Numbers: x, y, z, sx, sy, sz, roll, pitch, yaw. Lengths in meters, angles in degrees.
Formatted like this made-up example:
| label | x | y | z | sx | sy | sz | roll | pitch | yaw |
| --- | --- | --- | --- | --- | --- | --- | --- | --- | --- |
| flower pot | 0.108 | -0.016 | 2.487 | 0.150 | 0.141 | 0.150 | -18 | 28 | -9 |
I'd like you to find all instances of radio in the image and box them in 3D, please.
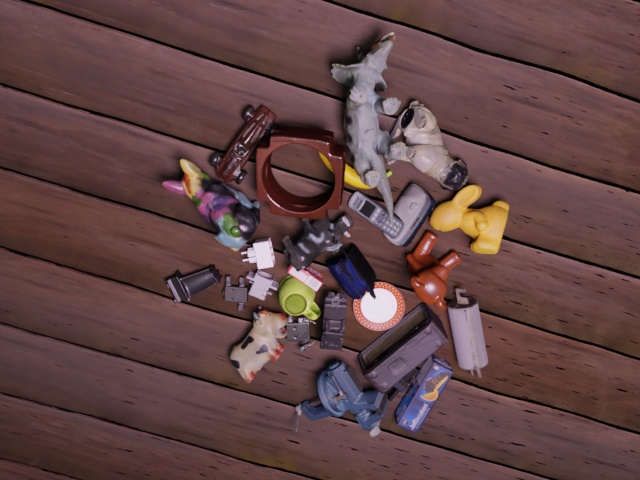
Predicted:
| label | x | y | z | sx | sy | sz | roll | pitch | yaw |
| --- | --- | --- | --- | --- | --- | --- | --- | --- | --- |
| radio | 0.204 | 0.268 | 1.337 | 0.229 | 0.131 | 0.073 | -42 | 101 | 9 |

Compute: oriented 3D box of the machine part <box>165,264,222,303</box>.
| label | x | y | z | sx | sy | sz | roll | pitch | yaw |
| --- | --- | --- | --- | --- | --- | --- | --- | --- | --- |
| machine part | -0.319 | 0.106 | 1.359 | 0.139 | 0.039 | 0.084 | -19 | 97 | 7 |

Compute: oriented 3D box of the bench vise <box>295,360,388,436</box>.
| label | x | y | z | sx | sy | sz | roll | pitch | yaw |
| --- | --- | --- | --- | --- | --- | --- | --- | --- | --- |
| bench vise | 0.047 | 0.423 | 1.387 | 0.241 | 0.129 | 0.223 | -27 | 111 | 27 |

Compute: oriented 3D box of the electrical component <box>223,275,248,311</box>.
| label | x | y | z | sx | sy | sz | roll | pitch | yaw |
| --- | --- | --- | --- | --- | --- | --- | --- | --- | --- |
| electrical component | -0.216 | 0.136 | 1.371 | 0.063 | 0.021 | 0.094 | 3 | 104 | 1 |

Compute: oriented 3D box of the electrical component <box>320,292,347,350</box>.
| label | x | y | z | sx | sy | sz | roll | pitch | yaw |
| --- | --- | --- | --- | --- | --- | --- | --- | --- | --- |
| electrical component | 0.032 | 0.206 | 1.325 | 0.058 | 0.115 | 0.134 | 7 | 146 | 1 |

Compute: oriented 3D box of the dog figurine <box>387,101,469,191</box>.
| label | x | y | z | sx | sy | sz | roll | pitch | yaw |
| --- | --- | --- | --- | --- | --- | --- | --- | --- | --- |
| dog figurine | 0.272 | -0.218 | 1.259 | 0.190 | 0.121 | 0.172 | 17 | 91 | -26 |

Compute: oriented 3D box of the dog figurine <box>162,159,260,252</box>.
| label | x | y | z | sx | sy | sz | roll | pitch | yaw |
| --- | --- | --- | --- | --- | --- | --- | --- | --- | --- |
| dog figurine | -0.255 | -0.089 | 1.248 | 0.219 | 0.192 | 0.108 | 35 | 108 | -22 |

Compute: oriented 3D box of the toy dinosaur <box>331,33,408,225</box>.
| label | x | y | z | sx | sy | sz | roll | pitch | yaw |
| --- | --- | --- | --- | --- | --- | --- | --- | --- | --- |
| toy dinosaur | 0.106 | -0.248 | 1.214 | 0.131 | 0.192 | 0.404 | -7 | 114 | -9 |

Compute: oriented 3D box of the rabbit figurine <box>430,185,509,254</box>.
| label | x | y | z | sx | sy | sz | roll | pitch | yaw |
| --- | --- | --- | --- | --- | --- | --- | --- | --- | --- |
| rabbit figurine | 0.351 | -0.052 | 1.276 | 0.173 | 0.122 | 0.162 | 13 | 102 | 18 |

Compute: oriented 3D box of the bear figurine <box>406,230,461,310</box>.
| label | x | y | z | sx | sy | sz | roll | pitch | yaw |
| --- | --- | --- | --- | --- | --- | --- | --- | --- | --- |
| bear figurine | 0.267 | 0.071 | 1.259 | 0.120 | 0.196 | 0.132 | 40 | 99 | -5 |

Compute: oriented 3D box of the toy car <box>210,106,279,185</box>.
| label | x | y | z | sx | sy | sz | roll | pitch | yaw |
| --- | --- | --- | --- | --- | --- | --- | --- | --- | --- |
| toy car | -0.179 | -0.225 | 1.276 | 0.089 | 0.053 | 0.202 | 37 | 102 | -4 |

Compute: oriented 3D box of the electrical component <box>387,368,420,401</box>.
| label | x | y | z | sx | sy | sz | roll | pitch | yaw |
| --- | --- | --- | --- | --- | --- | --- | --- | --- | --- |
| electrical component | 0.202 | 0.355 | 1.388 | 0.048 | 0.075 | 0.119 | 39 | 103 | -7 |

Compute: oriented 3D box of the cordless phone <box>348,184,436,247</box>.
| label | x | y | z | sx | sy | sz | roll | pitch | yaw |
| --- | --- | --- | --- | --- | --- | --- | --- | --- | --- |
| cordless phone | 0.171 | -0.085 | 1.290 | 0.184 | 0.089 | 0.146 | 35 | 108 | 12 |

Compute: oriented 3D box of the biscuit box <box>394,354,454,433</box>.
| label | x | y | z | sx | sy | sz | roll | pitch | yaw |
| --- | --- | --- | --- | --- | --- | --- | --- | --- | --- |
| biscuit box | 0.269 | 0.401 | 1.402 | 0.063 | 0.059 | 0.202 | 26 | 102 | -5 |

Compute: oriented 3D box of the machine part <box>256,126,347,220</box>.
| label | x | y | z | sx | sy | sz | roll | pitch | yaw |
| --- | --- | --- | --- | --- | --- | --- | --- | --- | --- |
| machine part | -0.043 | -0.155 | 1.242 | 0.202 | 0.087 | 0.200 | 8 | 121 | 8 |

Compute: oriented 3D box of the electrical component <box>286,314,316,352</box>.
| label | x | y | z | sx | sy | sz | roll | pitch | yaw |
| --- | --- | --- | --- | --- | --- | --- | --- | --- | --- |
| electrical component | -0.050 | 0.232 | 1.377 | 0.078 | 0.045 | 0.102 | 4 | 103 | -1 |

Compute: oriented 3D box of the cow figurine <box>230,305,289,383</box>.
| label | x | y | z | sx | sy | sz | roll | pitch | yaw |
| --- | --- | --- | --- | --- | --- | --- | --- | --- | --- |
| cow figurine | -0.154 | 0.255 | 1.366 | 0.127 | 0.085 | 0.195 | 45 | 106 | -4 |

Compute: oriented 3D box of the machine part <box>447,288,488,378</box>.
| label | x | y | z | sx | sy | sz | roll | pitch | yaw |
| --- | --- | --- | --- | --- | --- | --- | --- | --- | --- |
| machine part | 0.372 | 0.235 | 1.355 | 0.079 | 0.079 | 0.243 | -14 | 102 | 4 |

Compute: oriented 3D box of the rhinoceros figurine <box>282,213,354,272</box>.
| label | x | y | z | sx | sy | sz | roll | pitch | yaw |
| --- | --- | --- | --- | --- | --- | --- | --- | --- | --- |
| rhinoceros figurine | -0.003 | -0.004 | 1.284 | 0.190 | 0.073 | 0.112 | -39 | 62 | -22 |

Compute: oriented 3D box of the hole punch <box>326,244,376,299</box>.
| label | x | y | z | sx | sy | sz | roll | pitch | yaw |
| --- | --- | --- | --- | --- | --- | --- | --- | --- | --- |
| hole punch | 0.072 | 0.085 | 1.312 | 0.092 | 0.116 | 0.142 | -29 | 100 | 15 |
